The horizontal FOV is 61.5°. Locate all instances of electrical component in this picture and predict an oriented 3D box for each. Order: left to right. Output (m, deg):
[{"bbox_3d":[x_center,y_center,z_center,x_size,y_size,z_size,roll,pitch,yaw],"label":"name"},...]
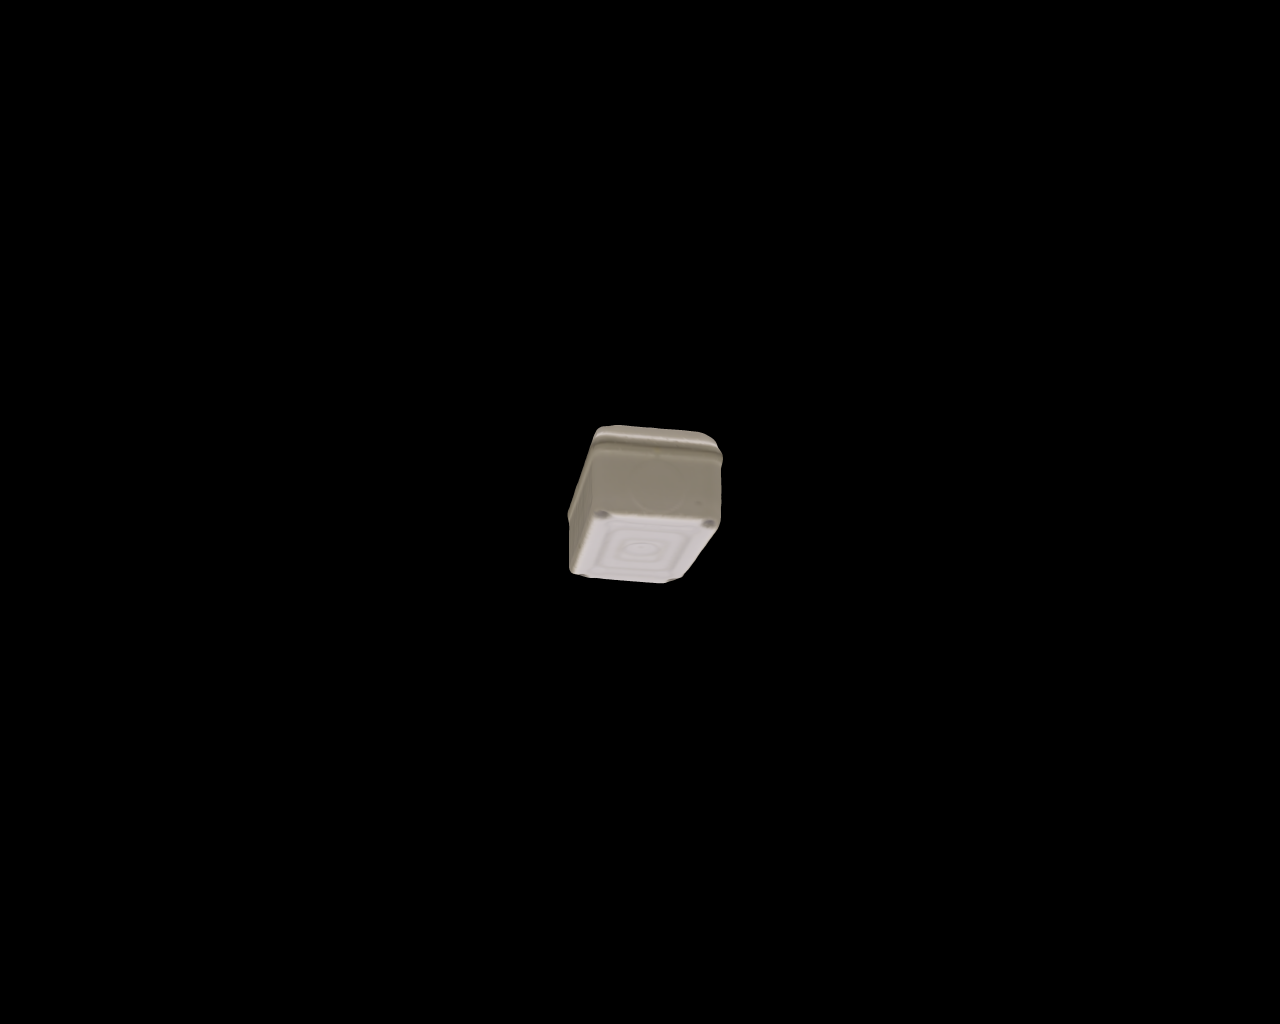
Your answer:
[{"bbox_3d":[0.001,-0.003,0.650,0.078,0.057,0.113,5,-24,-10],"label":"electrical component"}]
